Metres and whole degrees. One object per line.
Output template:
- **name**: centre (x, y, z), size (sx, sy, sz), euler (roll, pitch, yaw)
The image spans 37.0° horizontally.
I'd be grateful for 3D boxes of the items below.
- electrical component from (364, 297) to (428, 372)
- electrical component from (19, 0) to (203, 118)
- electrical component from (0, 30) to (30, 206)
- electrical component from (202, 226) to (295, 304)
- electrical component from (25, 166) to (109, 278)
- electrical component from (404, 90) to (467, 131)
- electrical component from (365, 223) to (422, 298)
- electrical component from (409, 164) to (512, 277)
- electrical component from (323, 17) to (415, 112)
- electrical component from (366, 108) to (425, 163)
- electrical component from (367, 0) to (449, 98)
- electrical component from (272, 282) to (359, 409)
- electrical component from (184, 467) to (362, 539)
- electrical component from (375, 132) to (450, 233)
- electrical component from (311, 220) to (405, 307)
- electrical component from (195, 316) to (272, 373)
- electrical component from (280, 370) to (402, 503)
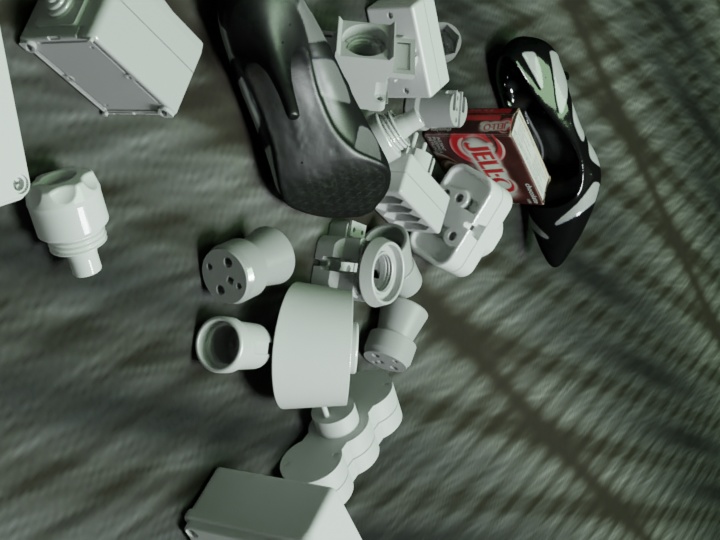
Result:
- **electrical component**: centre (0.031, 0.057, 0.959), size (0.045, 0.045, 0.055), euler (50, 55, -49)
- **electrical component**: centre (-0.147, -0.140, 0.631), size (0.096, 0.062, 0.061), euler (43, 59, -51)
- **electrical component**: centre (-0.227, -0.075, 0.522), size (0.109, 0.056, 0.108), euler (-30, 119, -52)
- **electrical component**: centre (-0.080, -0.003, 0.774), size (0.055, 0.045, 0.045), euler (-28, 118, -52)
- **electrical component**: centre (-0.169, -0.026, 0.633), size (0.043, 0.043, 0.062), euler (-43, 131, -46)
- **electrical component**: centre (0.070, -0.147, 0.985), size (0.040, 0.046, 0.040), euler (-14, 106, -56)
- **electrical component**: centre (0.031, -0.005, 0.953), size (0.044, 0.044, 0.065), euler (-64, 147, -28)
- **electrical component**: centre (0.097, -0.045, 1.015), size (0.095, 0.054, 0.059), euler (-59, 147, 5)
- **electrical component**: centre (0.002, -0.161, 0.852), size (0.063, 0.081, 0.042), euler (98, -3, -54)
- **electrical component**: centre (0.023, -0.113, 0.896), size (0.048, 0.062, 0.048), euler (56, 14, -22)
- **electrical component**: centre (0.033, -0.185, 0.920), size (0.075, 0.047, 0.083), euler (-46, 132, -44)
- **electrical component**: centre (-0.034, 0.059, 0.834), size (0.099, 0.064, 0.099), euler (-177, -90, -87)
- **electrical component**: centre (-0.056, 0.203, 0.787), size (0.056, 0.109, 0.108), euler (-59, 140, -38)
- **electrical component**: centre (0.044, -0.084, 0.953), size (0.083, 0.047, 0.075), euler (41, 61, -52)
- **electrical component**: centre (0.000, 0.000, 0.889), size (0.058, 0.057, 0.078), euler (18, 80, -57)
- **electrical component**: centre (-0.090, 0.054, 0.775), size (0.046, 0.040, 0.040), euler (11, 85, -63)
- **electrical component**: centre (-0.018, 0.127, 0.886), size (0.138, 0.052, 0.073), euler (-50, 135, -41)
